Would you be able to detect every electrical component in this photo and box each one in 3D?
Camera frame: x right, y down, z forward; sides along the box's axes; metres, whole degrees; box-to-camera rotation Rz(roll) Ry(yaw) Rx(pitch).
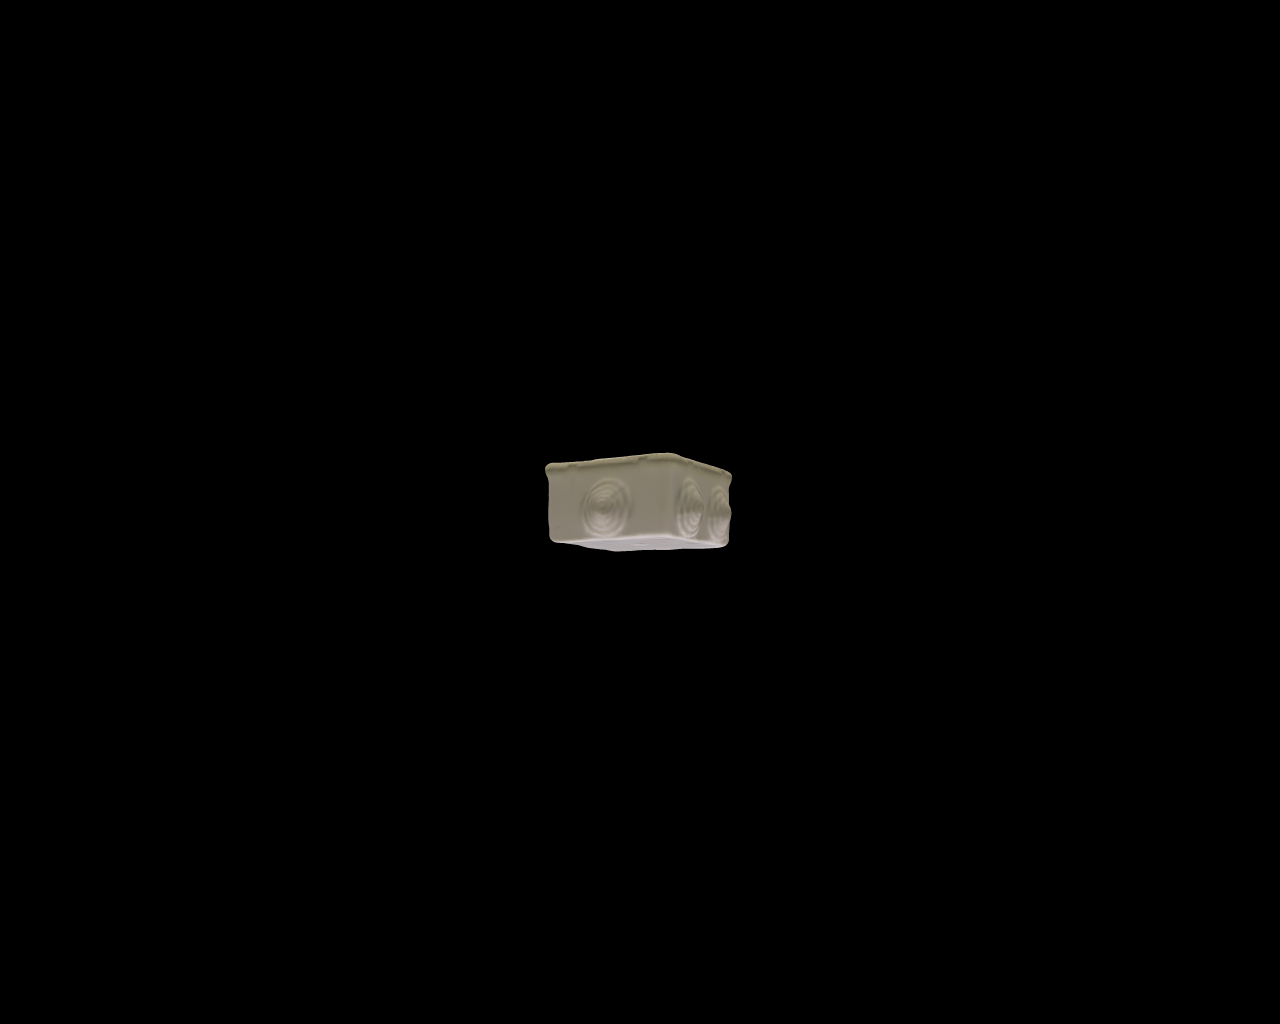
[{"bbox_3d":[0.001,-0.003,0.650,0.100,0.048,0.100,-4,-8,28],"label":"electrical component"}]
